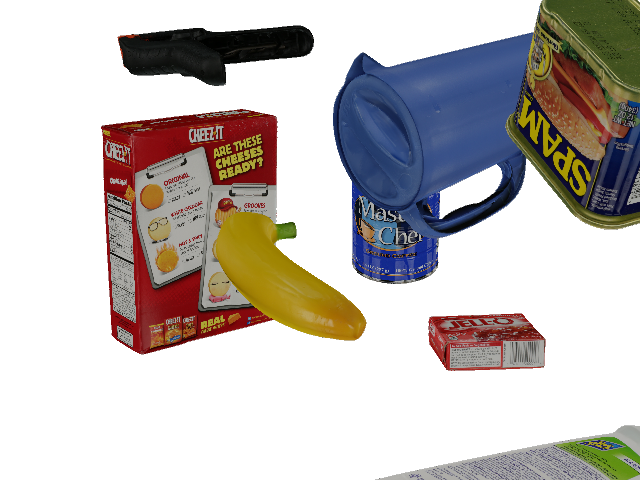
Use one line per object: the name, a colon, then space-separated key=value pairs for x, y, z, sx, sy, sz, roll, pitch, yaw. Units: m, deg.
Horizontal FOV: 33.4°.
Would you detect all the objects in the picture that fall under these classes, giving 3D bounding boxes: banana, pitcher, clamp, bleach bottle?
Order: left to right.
clamp: x=-0.092 y=-0.155 z=0.868 sx=0.120 sy=0.039 sz=0.172 roll=-17 pitch=24 yaw=-41
banana: x=-0.029 y=0.015 z=0.685 sx=0.069 sy=0.037 sz=0.198 roll=-5 pitch=21 yaw=-13
pitcher: x=0.146 y=-0.116 z=1.042 sx=0.242 sy=0.149 sz=0.145 roll=-21 pitch=44 yaw=-30
bleach bottle: x=0.153 y=0.157 z=0.624 sx=0.250 sy=0.068 sz=0.103 roll=-8 pitch=20 yaw=-24

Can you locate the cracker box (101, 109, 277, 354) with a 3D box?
cracker box: x=-0.125 y=-0.013 z=1.043 sx=0.163 sy=0.214 sz=0.072 roll=-12 pitch=20 yaw=-38

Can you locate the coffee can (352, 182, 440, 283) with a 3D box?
coffee can: x=0.086 y=-0.036 z=1.226 sx=0.103 sy=0.140 sz=0.103 roll=-1 pitch=29 yaw=0

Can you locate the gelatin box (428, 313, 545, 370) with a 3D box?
gelatin box: x=0.145 y=0.088 z=0.941 sx=0.089 sy=0.030 sz=0.073 roll=-1 pitch=13 yaw=-5

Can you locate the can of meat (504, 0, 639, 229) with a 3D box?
can of meat: x=0.145 y=-0.071 z=0.548 sx=0.057 sy=0.084 sz=0.102 roll=-13 pitch=47 yaw=-17
